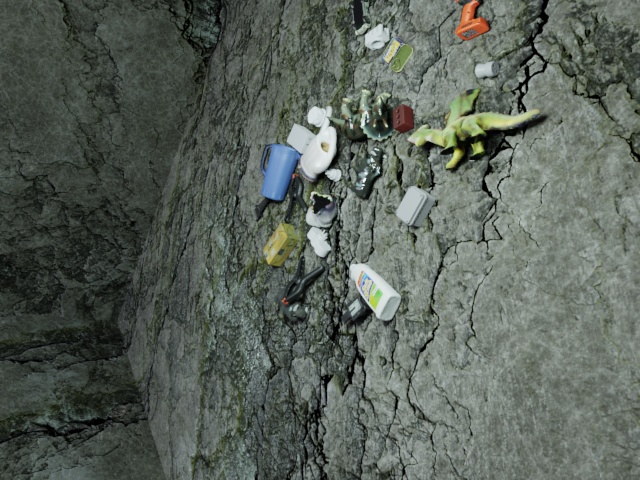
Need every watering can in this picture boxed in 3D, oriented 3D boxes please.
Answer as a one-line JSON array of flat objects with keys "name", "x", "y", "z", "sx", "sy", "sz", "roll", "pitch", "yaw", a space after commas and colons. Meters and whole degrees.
[{"name": "watering can", "x": 0.001, "y": -0.385, "z": 2.117, "sx": 0.220, "sy": 0.103, "sz": 0.356, "roll": -47, "pitch": 29, "yaw": 38}]

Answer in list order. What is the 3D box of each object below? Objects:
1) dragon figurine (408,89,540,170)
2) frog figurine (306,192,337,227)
[{"name": "dragon figurine", "x": 0.439, "y": -0.357, "z": 1.525, "sx": 0.405, "sy": 0.121, "sz": 0.248, "roll": -24, "pitch": 51, "yaw": 37}, {"name": "frog figurine", "x": 0.006, "y": -0.102, "z": 2.028, "sx": 0.155, "sy": 0.123, "sz": 0.140, "roll": 90, "pitch": 156, "yaw": -54}]
